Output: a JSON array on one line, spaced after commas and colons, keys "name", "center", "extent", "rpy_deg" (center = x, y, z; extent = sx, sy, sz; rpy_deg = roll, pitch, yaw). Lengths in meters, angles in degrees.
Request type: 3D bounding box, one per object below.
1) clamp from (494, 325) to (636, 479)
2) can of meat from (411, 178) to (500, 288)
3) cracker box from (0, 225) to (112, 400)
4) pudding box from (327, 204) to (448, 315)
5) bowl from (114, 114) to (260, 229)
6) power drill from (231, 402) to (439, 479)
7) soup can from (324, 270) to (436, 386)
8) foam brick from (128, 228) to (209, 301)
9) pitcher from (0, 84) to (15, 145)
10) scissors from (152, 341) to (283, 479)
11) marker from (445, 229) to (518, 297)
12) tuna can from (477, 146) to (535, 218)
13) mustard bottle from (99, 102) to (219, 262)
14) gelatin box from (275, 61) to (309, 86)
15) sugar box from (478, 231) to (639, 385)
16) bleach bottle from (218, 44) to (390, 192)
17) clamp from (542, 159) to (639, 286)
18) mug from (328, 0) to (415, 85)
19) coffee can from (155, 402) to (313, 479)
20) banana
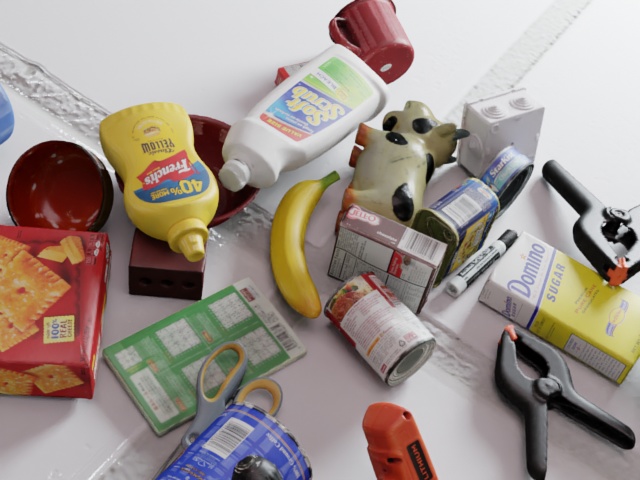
[{"name": "clamp", "center": [0.221, 0.164, 1.074], "extent": [0.120, 0.039, 0.172], "rpy_deg": [-19, 53, -30]}, {"name": "can of meat", "center": [0.143, -0.009, 1.158], "extent": [0.057, 0.102, 0.083], "rpy_deg": [42, 54, 20]}, {"name": "cracker box", "center": [-0.318, 0.064, 1.035], "extent": [0.213, 0.072, 0.164], "rpy_deg": [4, 51, -6]}, {"name": "pudding box", "center": [0.069, 0.021, 1.127], "extent": [0.113, 0.090, 0.039], "rpy_deg": [25, 53, 10]}, {"name": "bowl", "center": [-0.146, -0.064, 1.178], "extent": [0.162, 0.055, 0.162], "rpy_deg": [5, 51, -6]}, {"name": "power drill", "center": [0.016, 0.223, 0.919], "extent": [0.057, 0.184, 0.187], "rpy_deg": [3, 31, 47]}, {"name": "soup can", "center": [0.061, 0.089, 1.085], "extent": [0.068, 0.068, 0.102], "rpy_deg": [-28, 61, -28]}, {"name": "foam brick", "center": [-0.157, 0.026, 1.107], "extent": [0.078, 0.053, 0.051], "rpy_deg": [5, 51, -5]}, {"name": "pitcher", "center": [-0.447, -0.104, 1.106], "extent": [0.145, 0.149, 0.242], "rpy_deg": [24, 47, 26]}, {"name": "scissors", "center": [-0.100, 0.191, 1.006], "extent": [0.096, 0.016, 0.201], "rpy_deg": [25, 61, -8]}, {"name": "marker", "center": [0.183, 0.023, 1.192], "extent": [0.020, 0.020, 0.121], "rpy_deg": [39, 55, 20]}, {"name": "tuna can", "center": [0.207, -0.064, 1.223], "extent": [0.034, 0.086, 0.086], "rpy_deg": [39, 55, 18]}, {"name": "mustard bottle", "center": [-0.157, -0.056, 1.096], "extent": [0.096, 0.058, 0.192], "rpy_deg": [-13, 56, -20]}, {"name": "gelatin box", "center": [0.000, -0.188, 1.321], "extent": [0.089, 0.030, 0.073], "rpy_deg": [-16, 56, -25]}, {"name": "sugar box", "center": [0.271, 0.070, 1.153], "extent": [0.176, 0.048, 0.093], "rpy_deg": [32, 52, 14]}, {"name": "bleach bottle", "center": [-0.024, -0.124, 1.187], "extent": [0.102, 0.068, 0.250], "rpy_deg": [43, 48, 0]}, {"name": "clamp", "center": [0.345, -0.018, 1.221], "extent": [0.164, 0.036, 0.210], "rpy_deg": [10, 36, -4]}, {"name": "mug", "center": [0.060, -0.249, 1.337], "extent": [0.117, 0.093, 0.081], "rpy_deg": [7, 49, -44]}, {"name": "coffee can", "center": [-0.089, 0.224, 0.927], "extent": [0.103, 0.103, 0.140], "rpy_deg": [35, 54, 17]}, {"name": "banana", "center": [-0.023, 0.003, 1.147], "extent": [0.070, 0.037, 0.197], "rpy_deg": [-16, 48, 28]}]
